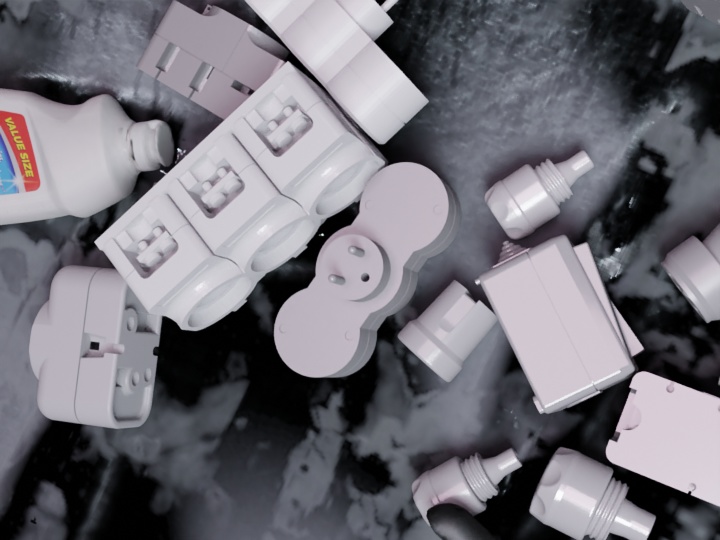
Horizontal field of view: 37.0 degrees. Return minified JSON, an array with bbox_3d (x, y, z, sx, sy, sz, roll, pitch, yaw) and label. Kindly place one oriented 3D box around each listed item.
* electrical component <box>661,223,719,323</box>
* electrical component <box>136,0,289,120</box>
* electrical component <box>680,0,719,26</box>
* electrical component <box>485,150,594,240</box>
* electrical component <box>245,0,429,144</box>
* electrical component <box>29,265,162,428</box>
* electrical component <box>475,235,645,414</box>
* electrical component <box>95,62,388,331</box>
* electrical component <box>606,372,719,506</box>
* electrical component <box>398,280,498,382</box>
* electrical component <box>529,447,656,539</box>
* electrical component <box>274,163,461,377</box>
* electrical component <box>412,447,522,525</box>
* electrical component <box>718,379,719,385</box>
[{"bbox_3d":[0.194,-0.004,0.569,0.055,0.045,0.045,-37,76,10],"label":"electrical component"},{"bbox_3d":[-0.081,-0.123,0.660,0.089,0.050,0.055,32,94,17],"label":"electrical component"},{"bbox_3d":[0.199,-0.162,0.557,0.056,0.089,0.050,-40,117,9],"label":"electrical component"},{"bbox_3d":[0.103,-0.046,0.606,0.061,0.035,0.035,-34,76,8],"label":"electrical component"},{"bbox_3d":[-0.006,-0.148,0.639,0.074,0.052,0.138,-43,75,8],"label":"electrical component"},{"bbox_3d":[-0.163,0.047,0.665,0.059,0.054,0.095,5,86,17],"label":"electrical component"},{"bbox_3d":[0.108,0.023,0.583,0.061,0.062,0.096,-28,77,12],"label":"electrical component"},{"bbox_3d":[-0.063,-0.037,0.625,0.150,0.089,0.061,-41,75,9],"label":"electrical component"},{"bbox_3d":[0.179,0.090,0.558,0.089,0.056,0.050,21,91,17],"label":"electrical component"},{"bbox_3d":[0.051,0.034,0.612,0.040,0.040,0.046,42,90,16],"label":"electrical component"},{"bbox_3d":[0.126,0.126,0.577,0.062,0.043,0.043,25,92,16],"label":"electrical component"},{"bbox_3d":[0.000,0.000,0.611,0.052,0.074,0.138,37,95,17],"label":"electrical component"},{"bbox_3d":[0.062,0.119,0.602,0.061,0.035,0.035,-31,77,9],"label":"electrical component"},{"bbox_3d":[0.216,0.054,0.560,0.046,0.040,0.040,23,91,23],"label":"electrical component"}]
